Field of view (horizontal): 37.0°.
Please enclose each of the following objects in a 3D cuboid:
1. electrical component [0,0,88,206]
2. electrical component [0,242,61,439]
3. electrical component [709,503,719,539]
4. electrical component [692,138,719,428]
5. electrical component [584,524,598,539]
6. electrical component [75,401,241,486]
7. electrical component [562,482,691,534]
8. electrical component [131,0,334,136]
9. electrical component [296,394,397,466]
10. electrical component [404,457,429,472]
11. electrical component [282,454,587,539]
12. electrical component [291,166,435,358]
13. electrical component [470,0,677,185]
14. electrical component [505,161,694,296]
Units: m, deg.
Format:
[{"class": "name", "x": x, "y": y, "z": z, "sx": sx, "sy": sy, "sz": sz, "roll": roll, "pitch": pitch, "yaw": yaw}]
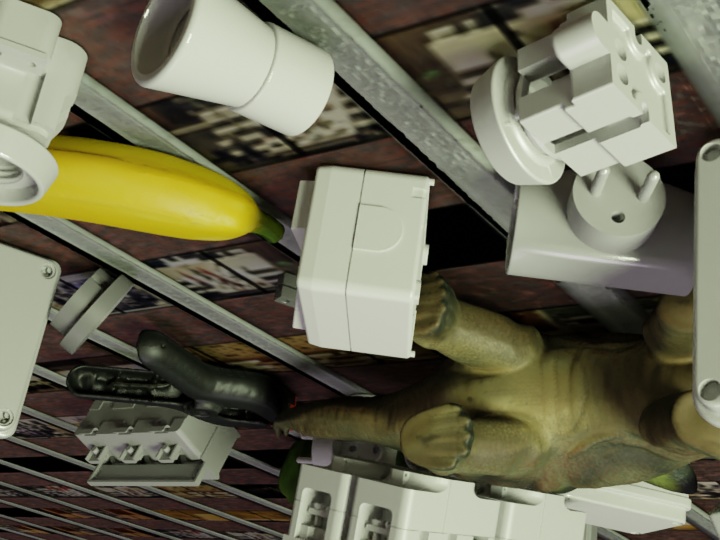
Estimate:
[{"class": "electrical component", "x": -0.144, "y": -0.062, "z": 0.426, "sx": 0.058, "sy": 0.057, "sz": 0.078, "roll": 18, "pitch": 155, "yaw": -20}, {"class": "electrical component", "x": -0.242, "y": 0.033, "z": 0.616, "sx": 0.109, "sy": 0.108, "sz": 0.056, "roll": 22, "pitch": 156, "yaw": -27}, {"class": "electrical component", "x": 0.253, "y": 0.134, "z": 0.593, "sx": 0.100, "sy": 0.048, "sz": 0.100, "roll": -14, "pitch": 169, "yaw": -47}, {"class": "electrical component", "x": 0.167, "y": 0.006, "z": 0.398, "sx": 0.078, "sy": 0.113, "sz": 0.057, "roll": -7, "pitch": 155, "yaw": 33}, {"class": "electrical component", "x": 0.145, "y": 0.209, "z": 0.922, "sx": 0.113, "sy": 0.078, "sz": 0.057, "roll": 0, "pitch": 158, "yaw": 21}, {"class": "electrical component", "x": -0.169, "y": 0.135, "z": 0.880, "sx": 0.121, "sy": 0.078, "sz": 0.063, "roll": -7, "pitch": 130, "yaw": 34}, {"class": "electrical component", "x": 0.185, "y": 0.159, "z": 0.817, "sx": 0.113, "sy": 0.057, "sz": 0.078, "roll": 15, "pitch": 156, "yaw": -13}, {"class": "electrical component", "x": -0.042, "y": -0.074, "z": 0.383, "sx": 0.065, "sy": 0.044, "sz": 0.044, "roll": 20, "pitch": 155, "yaw": -36}, {"class": "electrical component", "x": -0.011, "y": 0.136, "z": 0.810, "sx": 0.079, "sy": 0.077, "sz": 0.044, "roll": -1, "pitch": 155, "yaw": 23}, {"class": "electrical component", "x": 0.066, "y": 0.143, "z": 0.840, "sx": 0.066, "sy": 0.048, "sz": 0.055, "roll": -8, "pitch": 159, "yaw": 34}, {"class": "electrical component", "x": 0.057, "y": 0.169, "z": 0.729, "sx": 0.186, "sy": 0.060, "sz": 0.105, "roll": 18, "pitch": 169, "yaw": -42}, {"class": "electrical component", "x": 0.000, "y": 0.000, "z": 0.511, "sx": 0.061, "sy": 0.061, "sz": 0.096, "roll": 7, "pitch": 157, "yaw": 5}, {"class": "electrical component", "x": 0.073, "y": -0.058, "z": 0.373, "sx": 0.055, "sy": 0.048, "sz": 0.066, "roll": -20, "pitch": 144, "yaw": 36}, {"class": "electrical component", "x": 0.103, "y": -0.022, "z": 0.444, "sx": 0.077, "sy": 0.044, "sz": 0.079, "roll": 7, "pitch": 157, "yaw": 4}]
